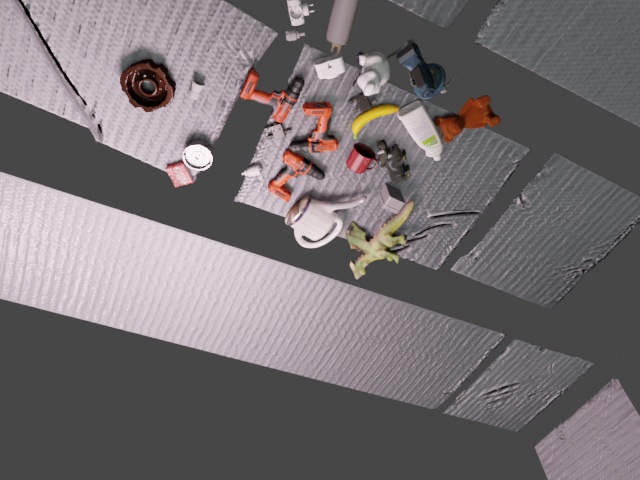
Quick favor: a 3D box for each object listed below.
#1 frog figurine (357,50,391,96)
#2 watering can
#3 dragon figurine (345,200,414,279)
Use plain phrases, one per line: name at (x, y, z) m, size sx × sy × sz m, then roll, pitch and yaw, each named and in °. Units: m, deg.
frog figurine at (0.181, -0.548, 1.704) m, size 0.123 × 0.163 × 0.134 m, roll 1°, pitch 127°, yaw -6°
watering can at (0.006, -0.103, 2.049) m, size 0.222 × 0.106 × 0.342 m, roll 31°, pitch 120°, yaw -23°
dragon figurine at (0.227, -0.009, 2.146) m, size 0.243 × 0.124 × 0.402 m, roll 12°, pitch 115°, yaw -2°
